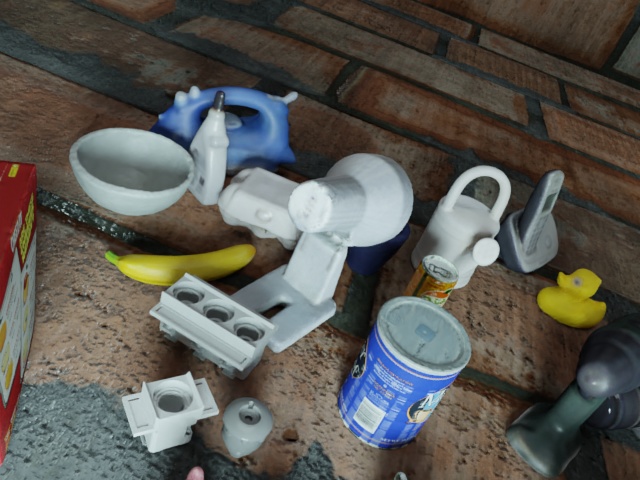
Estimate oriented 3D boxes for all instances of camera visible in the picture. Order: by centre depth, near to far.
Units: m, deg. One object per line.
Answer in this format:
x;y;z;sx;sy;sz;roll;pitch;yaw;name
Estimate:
0.402;0.193;0.758;0.137;0.101;0.143;3;39;-23;camera

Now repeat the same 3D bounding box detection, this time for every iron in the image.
-0.160;-0.194;0.943;0.259;0.141;0.118;1;40;-26;iron

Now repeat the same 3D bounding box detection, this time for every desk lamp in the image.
0.007;0.003;0.710;0.117;0.213;0.204;36;38;20;desk lamp

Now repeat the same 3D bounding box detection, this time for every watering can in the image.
0.224;-0.022;0.867;0.101;0.194;0.172;-4;42;-30;watering can

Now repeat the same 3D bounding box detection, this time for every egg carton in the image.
-0.073;-0.048;0.859;0.150;0.069;0.107;22;36;1;egg carton

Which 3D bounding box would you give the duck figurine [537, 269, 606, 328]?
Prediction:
0.413;0.087;0.914;0.104;0.086;0.077;22;36;1;duck figurine

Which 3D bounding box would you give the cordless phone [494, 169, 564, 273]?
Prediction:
0.382;-0.042;0.980;0.148;0.185;0.094;-20;52;-43;cordless phone

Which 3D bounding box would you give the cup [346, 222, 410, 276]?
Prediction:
0.067;-0.004;0.849;0.092;0.095;0.117;-16;50;-40;cup

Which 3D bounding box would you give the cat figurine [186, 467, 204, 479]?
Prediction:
-0.103;0.237;0.432;0.067;0.118;0.127;13;36;-10;cat figurine

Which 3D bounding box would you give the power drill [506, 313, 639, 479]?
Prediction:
0.301;0.171;0.644;0.230;0.208;0.075;-20;52;-42;power drill

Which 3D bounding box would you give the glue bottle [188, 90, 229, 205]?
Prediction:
-0.161;-0.140;0.846;0.037;0.173;0.078;-13;48;-38;glue bottle

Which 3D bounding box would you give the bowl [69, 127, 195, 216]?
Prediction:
-0.264;-0.086;0.807;0.167;0.075;0.167;14;36;-10;bowl
